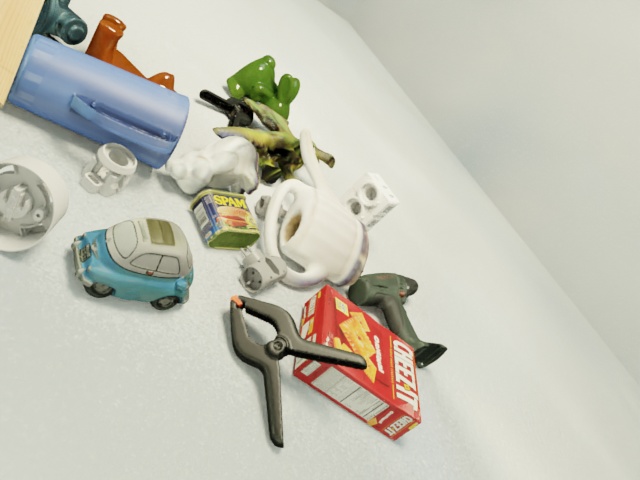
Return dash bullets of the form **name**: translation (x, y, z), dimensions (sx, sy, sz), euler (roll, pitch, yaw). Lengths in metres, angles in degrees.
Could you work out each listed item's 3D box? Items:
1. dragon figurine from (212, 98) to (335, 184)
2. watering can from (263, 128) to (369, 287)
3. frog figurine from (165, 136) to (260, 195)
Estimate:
- **dragon figurine**: translation (-0.114, -0.238, 1.175), dimensions (0.407, 0.121, 0.247), euler (22, 26, -49)
- **watering can**: translation (0.003, -0.051, 1.013), dimensions (0.222, 0.102, 0.356), euler (33, 51, -26)
- **frog figurine**: translation (-0.193, -0.135, 0.908), dimensions (0.159, 0.122, 0.138), euler (15, 5, -32)
